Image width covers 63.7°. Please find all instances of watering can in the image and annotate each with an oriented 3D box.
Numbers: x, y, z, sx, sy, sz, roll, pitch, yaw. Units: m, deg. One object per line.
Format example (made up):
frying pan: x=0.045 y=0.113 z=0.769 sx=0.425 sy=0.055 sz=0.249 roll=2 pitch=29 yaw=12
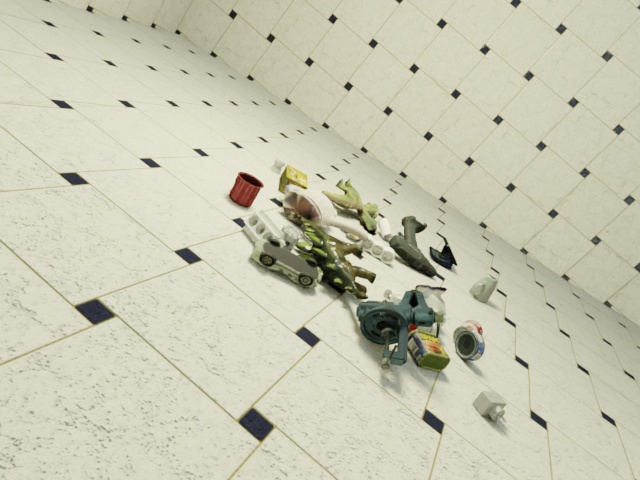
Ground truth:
watering can: x=0.005 y=-0.091 z=1.801 sx=0.350 sy=0.102 sz=0.226 roll=36 pitch=21 yaw=13

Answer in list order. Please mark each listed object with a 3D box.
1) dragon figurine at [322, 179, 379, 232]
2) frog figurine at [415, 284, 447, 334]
dragon figurine: x=0.152 y=-0.130 z=2.131 sx=0.244 sy=0.120 sz=0.413 roll=44 pitch=23 yaw=10
frog figurine: x=0.331 y=0.225 z=1.576 sx=0.136 sy=0.121 sz=0.163 roll=26 pitch=54 yaw=-40
